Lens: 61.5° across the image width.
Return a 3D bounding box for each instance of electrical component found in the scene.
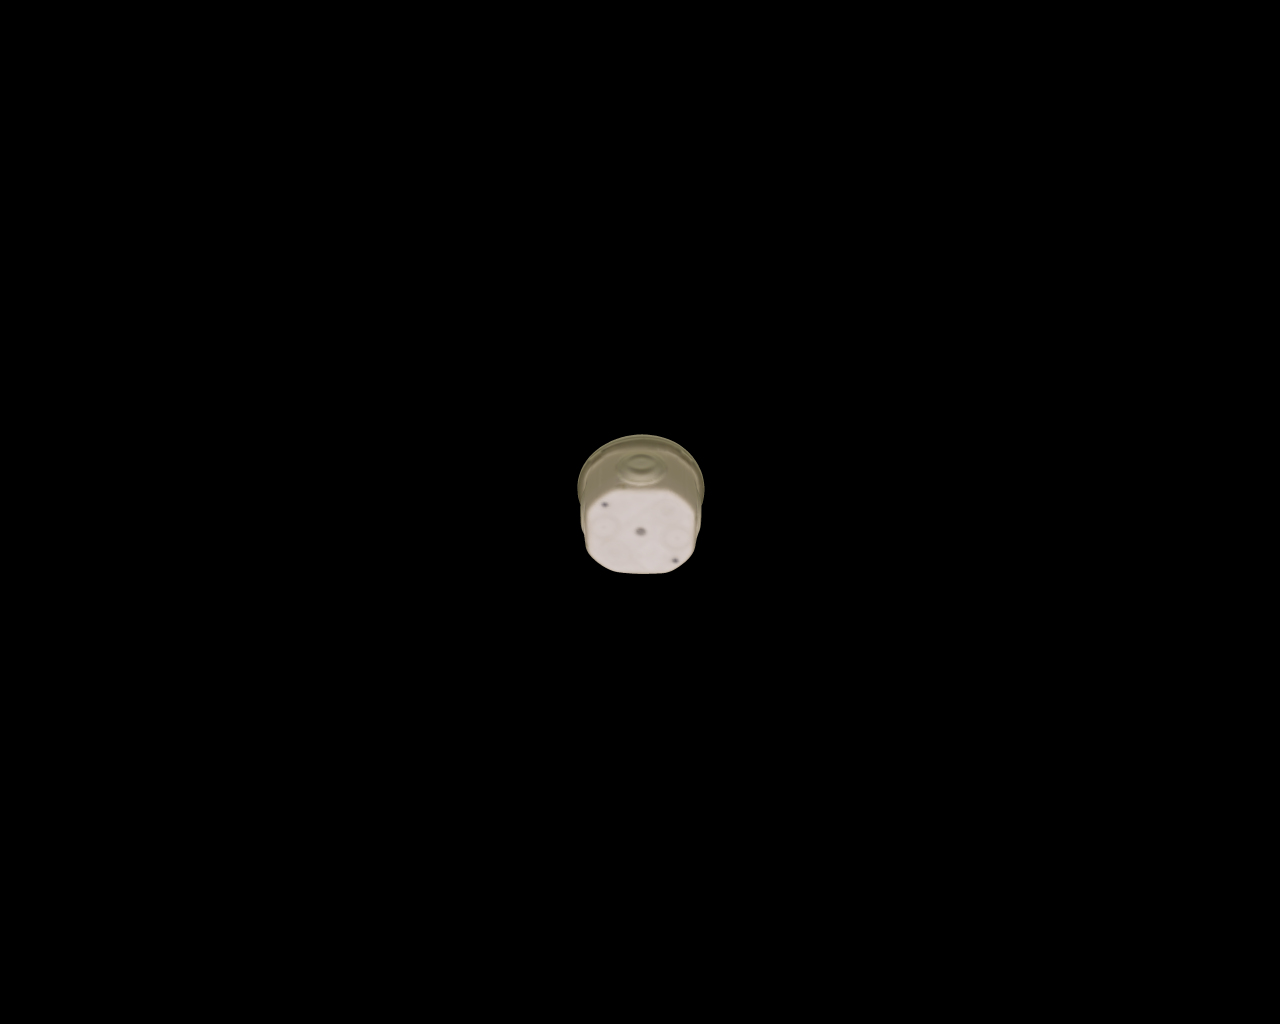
[{"bbox_3d":[0.001,-0.003,0.650,0.080,0.080,0.051,0,37,0],"label":"electrical component"}]
